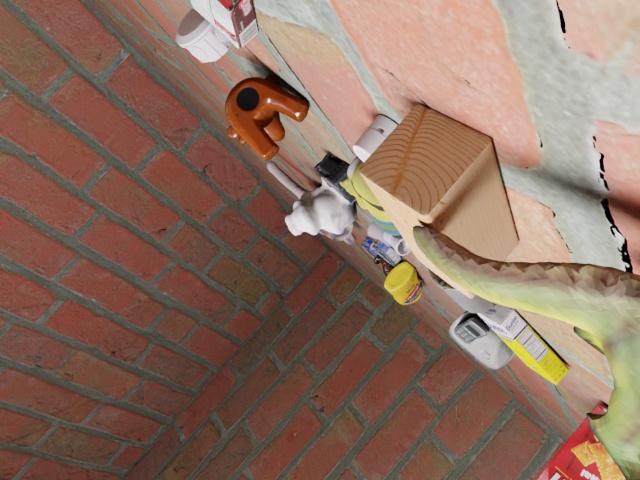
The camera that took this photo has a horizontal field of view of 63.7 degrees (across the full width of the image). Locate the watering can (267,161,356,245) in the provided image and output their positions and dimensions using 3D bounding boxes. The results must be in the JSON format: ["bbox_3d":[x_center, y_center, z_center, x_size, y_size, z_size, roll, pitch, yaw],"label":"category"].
[{"bbox_3d":[-0.019,-0.102,1.479,0.346,0.104,0.225,42,176,-10],"label":"watering can"}]

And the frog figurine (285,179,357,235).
[{"bbox_3d":[0.004,-0.061,1.208,0.138,0.160,0.121,42,177,15],"label":"frog figurine"}]

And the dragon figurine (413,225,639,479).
[{"bbox_3d":[0.229,0.047,0.284,0.414,0.124,0.237,35,148,23],"label":"dragon figurine"}]
